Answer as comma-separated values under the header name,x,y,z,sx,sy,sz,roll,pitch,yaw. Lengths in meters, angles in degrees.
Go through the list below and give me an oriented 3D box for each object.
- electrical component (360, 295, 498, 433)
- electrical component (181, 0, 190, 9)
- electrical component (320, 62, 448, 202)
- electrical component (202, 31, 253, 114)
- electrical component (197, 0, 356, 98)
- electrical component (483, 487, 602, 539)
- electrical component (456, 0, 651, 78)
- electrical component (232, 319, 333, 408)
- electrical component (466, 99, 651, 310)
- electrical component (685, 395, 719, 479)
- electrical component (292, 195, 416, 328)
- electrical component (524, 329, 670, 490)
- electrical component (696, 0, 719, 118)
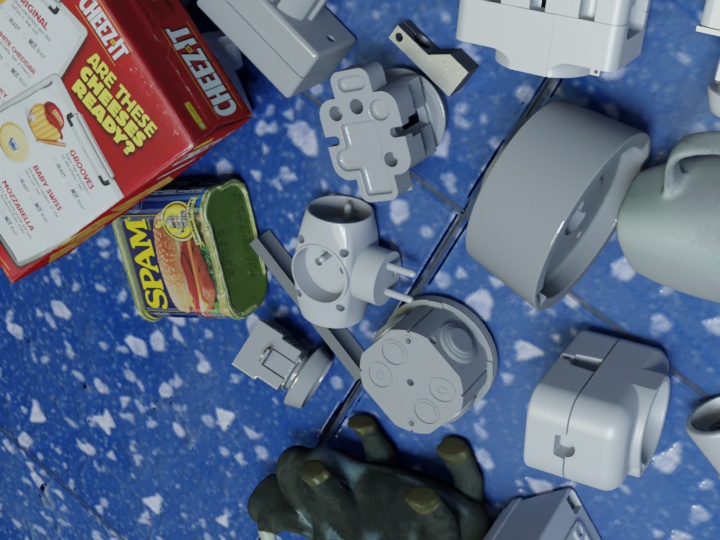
name,x,y,z,sx,sy,sz,roll,pitch,yaw
electrical component,0.044,0.061,0.695,0.080,0.051,0.080,14,120,27
electrical component,-0.157,-0.169,0.710,0.059,0.054,0.095,38,128,11
electrical component,0.017,-0.086,0.636,0.058,0.057,0.078,-4,110,34
electrical component,-0.096,-0.124,0.699,0.045,0.045,0.055,4,114,31
electrical component,-0.041,-0.162,0.643,0.083,0.047,0.075,46,129,5
electrical component,0.121,0.214,0.684,0.056,0.109,0.108,-25,98,36
electrical component,0.101,-0.136,0.562,0.089,0.050,0.055,18,121,25
electrical component,-0.053,0.065,0.758,0.055,0.066,0.048,33,92,7
electrical component,0.100,-0.040,0.577,0.060,0.108,0.108,34,127,22
electrical component,0.219,0.108,0.612,0.044,0.044,0.065,-18,107,38
electrical component,0.000,0.000,0.698,0.079,0.044,0.077,19,122,24
electrical component,0.139,0.079,0.613,0.059,0.095,0.053,14,119,27
electrical component,0.200,-0.099,0.512,0.078,0.058,0.057,20,119,24
